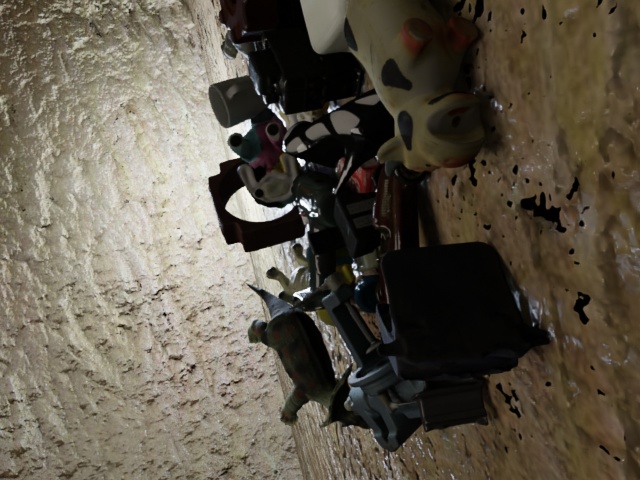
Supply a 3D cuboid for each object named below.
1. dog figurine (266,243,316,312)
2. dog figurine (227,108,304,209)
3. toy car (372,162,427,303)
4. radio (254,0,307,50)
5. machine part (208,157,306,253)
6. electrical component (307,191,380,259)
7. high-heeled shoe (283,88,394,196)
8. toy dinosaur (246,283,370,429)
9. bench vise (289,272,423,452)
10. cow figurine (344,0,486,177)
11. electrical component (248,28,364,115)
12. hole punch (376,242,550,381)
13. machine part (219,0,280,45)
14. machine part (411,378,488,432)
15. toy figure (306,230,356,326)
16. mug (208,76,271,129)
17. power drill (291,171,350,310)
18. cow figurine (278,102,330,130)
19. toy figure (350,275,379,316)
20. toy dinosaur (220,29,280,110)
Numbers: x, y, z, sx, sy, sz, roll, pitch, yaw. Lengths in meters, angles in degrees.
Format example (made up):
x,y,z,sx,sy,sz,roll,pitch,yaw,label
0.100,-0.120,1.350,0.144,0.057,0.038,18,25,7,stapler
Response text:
x,y,z,sx,sy,sz,roll,pitch,yaw,label
0.001,0.111,1.094,0.191,0.121,0.172,30,170,49,dog figurine
-0.089,-0.162,1.038,0.219,0.108,0.191,-67,-44,-78,dog figurine
0.086,-0.009,0.603,0.089,0.053,0.202,168,100,-80,toy car
-0.065,-0.360,0.854,0.131,0.073,0.229,-134,33,-55,radio
-0.122,-0.084,1.131,0.087,0.201,0.201,90,161,-55,machine part
0.044,-0.020,0.680,0.047,0.119,0.075,97,158,-58,electrical component
0.024,-0.154,0.678,0.145,0.086,0.249,-62,29,21,high-heeled shoe
-0.036,0.219,1.064,0.192,0.131,0.405,-47,68,40,toy dinosaur
0.070,0.154,0.713,0.240,0.129,0.223,57,157,4,bench vise
0.079,-0.143,0.474,0.127,0.085,0.195,108,143,-56,cow figurine
-0.024,-0.225,0.708,0.058,0.134,0.115,95,156,-51,electrical component
0.112,0.075,0.487,0.092,0.142,0.116,94,171,-51,hole punch
-0.112,-0.373,0.772,0.179,0.056,0.179,165,90,-72,machine part
0.134,0.136,0.593,0.039,0.084,0.139,40,-140,-62,machine part
0.020,0.061,0.934,0.082,0.089,0.180,79,172,-80,toy figure
-0.135,-0.262,0.967,0.081,0.107,0.109,59,155,6,mug
-0.002,-0.003,0.832,0.232,0.086,0.207,-163,78,-73,power drill
-0.016,-0.182,0.866,0.167,0.068,0.098,-148,39,-77,cow figurine
0.074,0.084,0.810,0.154,0.058,0.064,137,124,-81,toy figure
-0.129,-0.409,1.028,0.471,0.105,0.199,66,164,-8,toy dinosaur
